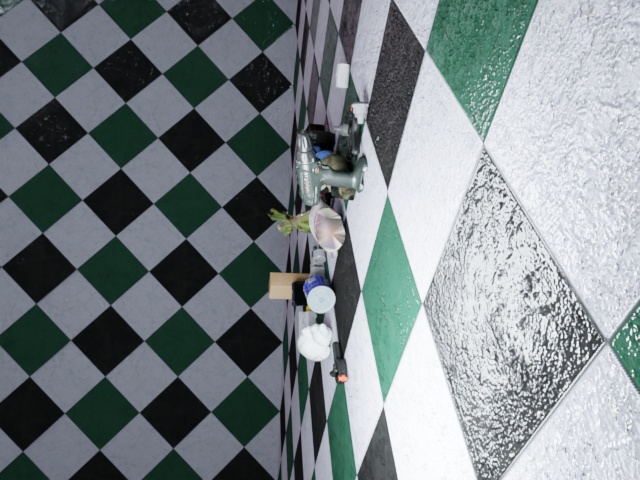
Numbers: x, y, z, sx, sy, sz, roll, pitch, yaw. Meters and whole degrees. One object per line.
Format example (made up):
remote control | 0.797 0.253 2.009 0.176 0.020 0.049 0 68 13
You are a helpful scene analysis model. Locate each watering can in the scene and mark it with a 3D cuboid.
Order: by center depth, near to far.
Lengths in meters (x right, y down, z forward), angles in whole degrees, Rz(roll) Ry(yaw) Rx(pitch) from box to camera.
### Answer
watering can | 0.005 -0.090 1.798 0.226 0.104 0.345 -136 29 -78

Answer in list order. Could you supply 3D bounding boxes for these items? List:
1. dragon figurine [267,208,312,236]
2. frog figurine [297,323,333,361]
dragon figurine | -0.116 -0.096 2.309 0.404 0.243 0.124 111 164 -70
frog figurine | -0.011 0.373 1.879 0.138 0.124 0.157 58 155 5
